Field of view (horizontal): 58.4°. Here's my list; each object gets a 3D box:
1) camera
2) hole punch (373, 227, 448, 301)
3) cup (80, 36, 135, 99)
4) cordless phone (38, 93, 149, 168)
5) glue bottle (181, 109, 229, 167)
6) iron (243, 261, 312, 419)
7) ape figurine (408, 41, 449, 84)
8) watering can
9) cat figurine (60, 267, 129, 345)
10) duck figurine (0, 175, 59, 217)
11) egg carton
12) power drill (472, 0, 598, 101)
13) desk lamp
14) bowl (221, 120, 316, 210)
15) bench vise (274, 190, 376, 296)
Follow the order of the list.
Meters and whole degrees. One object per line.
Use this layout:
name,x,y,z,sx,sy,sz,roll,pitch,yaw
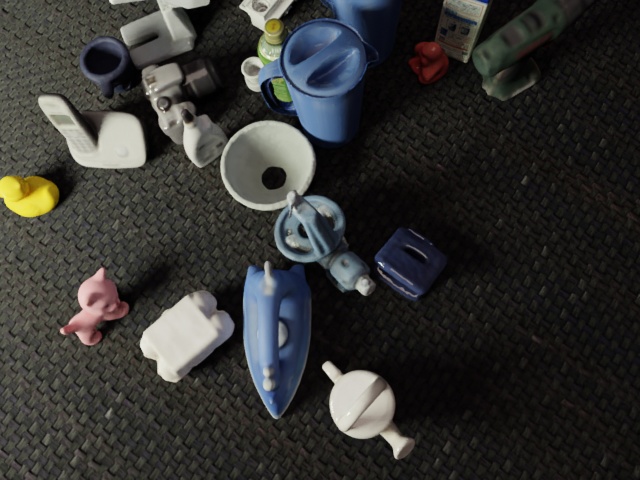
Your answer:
camera,-0.247,-0.275,1.057,0.137,0.101,0.143,-26,77,-3
hole punch,0.152,0.035,0.968,0.108,0.091,0.101,35,81,10
cup,-0.386,-0.307,1.075,0.091,0.095,0.118,-9,76,1
cordless phone,-0.391,-0.197,1.003,0.147,0.185,0.094,-1,77,3
glue bottle,-0.210,-0.186,0.997,0.078,0.173,0.037,-37,77,-5
iron,-0.075,0.159,0.925,0.118,0.141,0.258,-2,77,3
ape figurine,0.201,-0.333,1.051,0.076,0.092,0.078,11,78,6
watering can,0.071,0.252,0.869,0.172,0.194,0.101,23,79,8
cat figurine,-0.383,0.112,0.965,0.067,0.118,0.128,40,82,11
duck figurine,-0.536,-0.088,1.036,0.104,0.086,0.077,1,77,3
egg carton,-0.225,0.160,0.970,0.150,0.069,0.107,-42,78,-7
power drill,0.359,-0.335,0.983,0.229,0.208,0.075,-32,77,-4
desk lamp,-0.288,-0.433,1.038,0.203,0.213,0.118,-25,77,-3
bowl,-0.089,-0.124,1.027,0.167,0.075,0.167,-1,77,3
bench vise,0.014,-0.007,0.919,0.207,0.220,0.121,27,80,9
